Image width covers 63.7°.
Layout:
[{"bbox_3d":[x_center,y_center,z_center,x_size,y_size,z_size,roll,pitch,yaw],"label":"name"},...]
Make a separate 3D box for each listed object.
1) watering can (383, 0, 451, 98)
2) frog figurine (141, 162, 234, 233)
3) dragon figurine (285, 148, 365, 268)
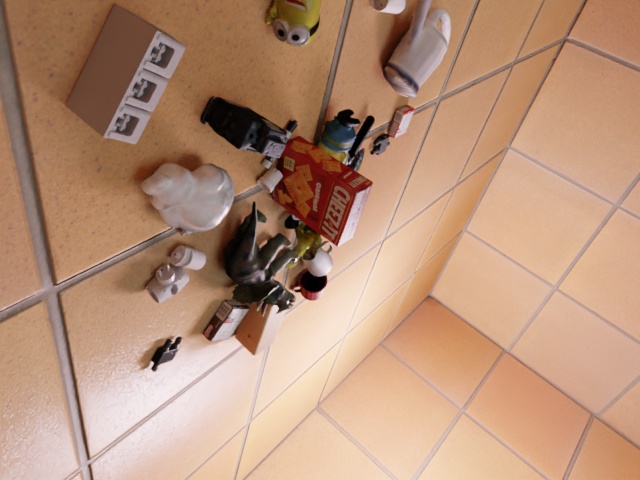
[{"bbox_3d":[0.237,-0.477,1.259,0.223,0.105,0.346,-56,159,7],"label":"watering can"},{"bbox_3d":[-0.225,-0.081,0.899,0.137,0.123,0.158,-34,170,4],"label":"frog figurine"},{"bbox_3d":[0.004,-0.072,1.428,0.409,0.122,0.243,-51,179,3],"label":"dragon figurine"}]
